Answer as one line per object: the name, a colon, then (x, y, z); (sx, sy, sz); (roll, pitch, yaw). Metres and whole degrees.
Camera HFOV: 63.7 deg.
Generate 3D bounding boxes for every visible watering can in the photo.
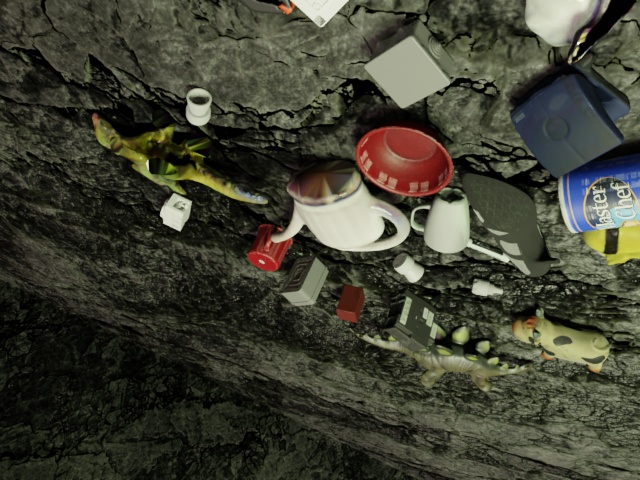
watering can: (0.003, -0.052, 1.026); (0.347, 0.106, 0.220); (0, 140, 31)

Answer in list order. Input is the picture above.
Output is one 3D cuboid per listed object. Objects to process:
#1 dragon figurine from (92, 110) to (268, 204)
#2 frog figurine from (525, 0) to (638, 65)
dragon figurine: (-0.315, -0.158, 1.116); (0.408, 0.124, 0.241); (32, 165, -10)
frog figurine: (0.254, -0.287, 0.549); (0.162, 0.123, 0.134); (51, 167, 26)
